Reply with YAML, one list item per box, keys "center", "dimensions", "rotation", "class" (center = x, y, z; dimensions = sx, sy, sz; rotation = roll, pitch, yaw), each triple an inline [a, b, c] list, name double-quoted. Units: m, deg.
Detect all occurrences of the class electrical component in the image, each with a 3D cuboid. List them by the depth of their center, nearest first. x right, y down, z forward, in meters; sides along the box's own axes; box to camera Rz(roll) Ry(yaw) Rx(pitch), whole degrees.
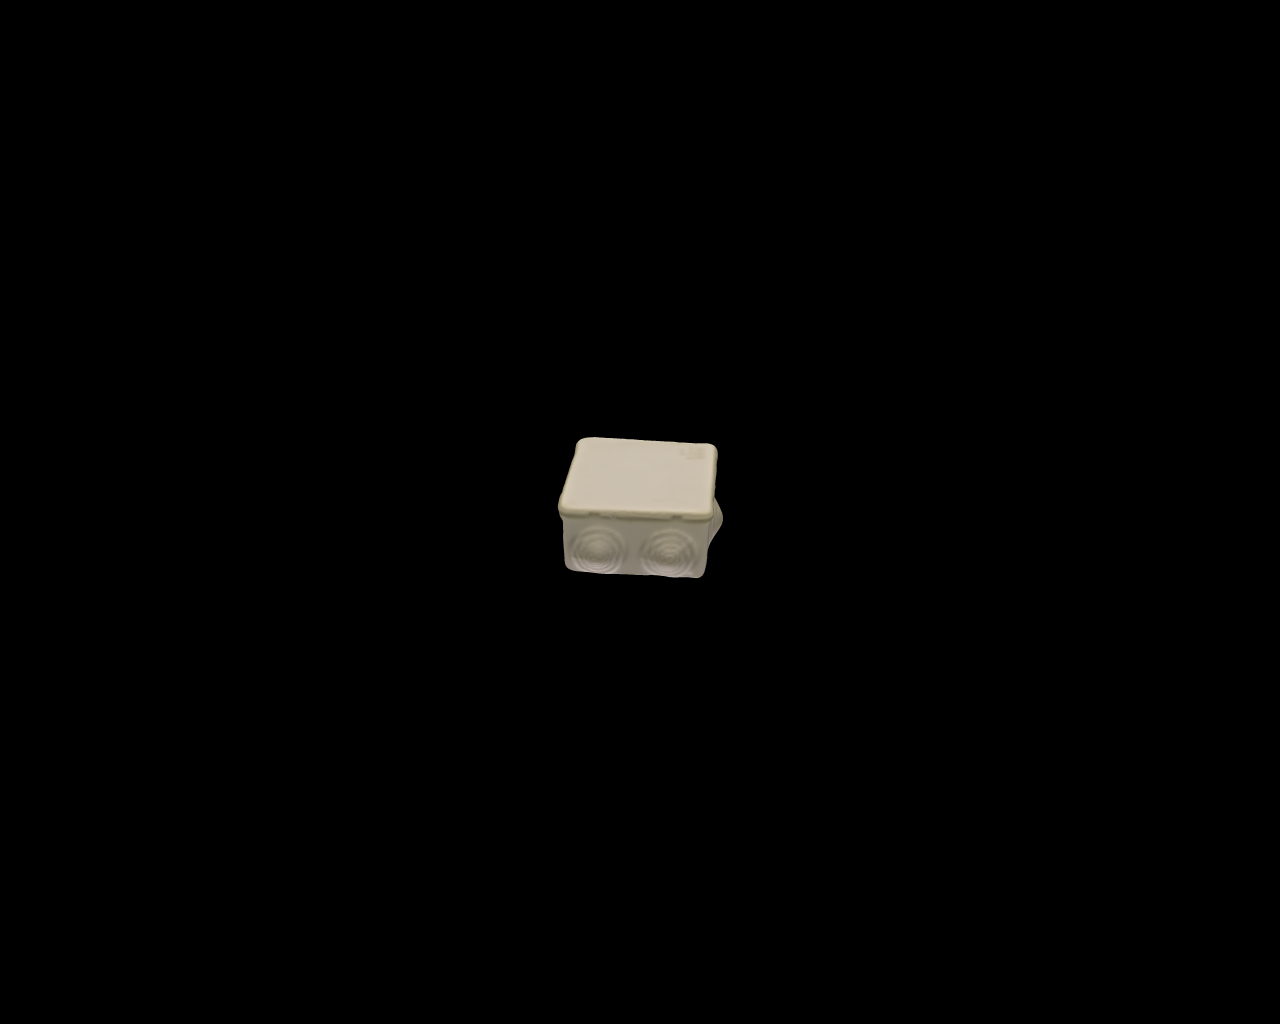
- center: [0.001, -0.003, 0.650]
  dimensions: [0.100, 0.048, 0.100]
  rotation: [3, 32, 5]
  class: "electrical component"
